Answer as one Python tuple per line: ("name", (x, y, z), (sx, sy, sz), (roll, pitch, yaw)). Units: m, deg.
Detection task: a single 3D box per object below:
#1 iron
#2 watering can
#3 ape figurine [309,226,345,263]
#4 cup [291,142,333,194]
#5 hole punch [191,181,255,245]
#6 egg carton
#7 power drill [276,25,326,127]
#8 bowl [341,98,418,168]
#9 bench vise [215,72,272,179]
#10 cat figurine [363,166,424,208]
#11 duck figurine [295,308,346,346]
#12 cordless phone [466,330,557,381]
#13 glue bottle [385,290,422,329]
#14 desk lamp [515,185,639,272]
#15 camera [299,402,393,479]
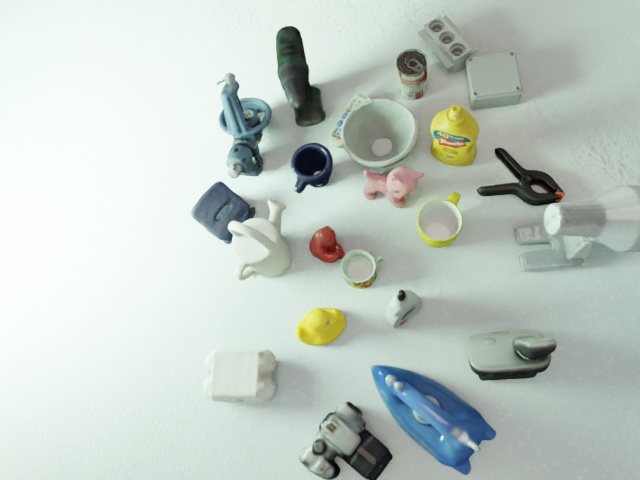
("iron", (0.187, 0.304, 1.036), (0.257, 0.119, 0.142), (35, -9, 20))
("watering can", (-0.126, -0.002, 1.172), (0.100, 0.173, 0.194), (4, -18, 12))
("ape figurine", (0.011, 0.004, 1.199), (0.076, 0.078, 0.092), (5, -18, 12))
("cup", (-0.016, -0.141, 1.253), (0.091, 0.118, 0.095), (22, -13, 17))
("hole punch", (-0.212, -0.061, 1.264), (0.101, 0.109, 0.091), (35, -9, 20))
("egg carton", (-0.161, 0.273, 1.151), (0.150, 0.107, 0.069), (-3, -19, 10))
("power drill", (-0.045, -0.345, 1.268), (0.075, 0.229, 0.209), (-14, -21, 6))
("bowl", (0.132, -0.224, 1.265), (0.167, 0.167, 0.075), (0, -19, 11))
("bench vise", (-0.165, -0.248, 1.251), (0.121, 0.207, 0.220), (-12, -21, 7))
("cat figurine", (0.151, -0.122, 1.203), (0.127, 0.067, 0.118), (16, -15, 16))
("duck figurine", (-0.003, 0.168, 1.149), (0.104, 0.077, 0.086), (-22, -22, 3))
("cordless phone", (0.340, 0.196, 1.022), (0.147, 0.094, 0.185), (-10, -20, 7))
("glue bottle", (0.156, 0.122, 1.088), (0.037, 0.078, 0.173), (45, -6, 21))
("desk lamp", (0.482, -0.017, 1.053), (0.203, 0.118, 0.214), (-7, -20, 9))
("camera", (0.053, 0.391, 1.053), (0.136, 0.143, 0.101), (36, -9, 20))
